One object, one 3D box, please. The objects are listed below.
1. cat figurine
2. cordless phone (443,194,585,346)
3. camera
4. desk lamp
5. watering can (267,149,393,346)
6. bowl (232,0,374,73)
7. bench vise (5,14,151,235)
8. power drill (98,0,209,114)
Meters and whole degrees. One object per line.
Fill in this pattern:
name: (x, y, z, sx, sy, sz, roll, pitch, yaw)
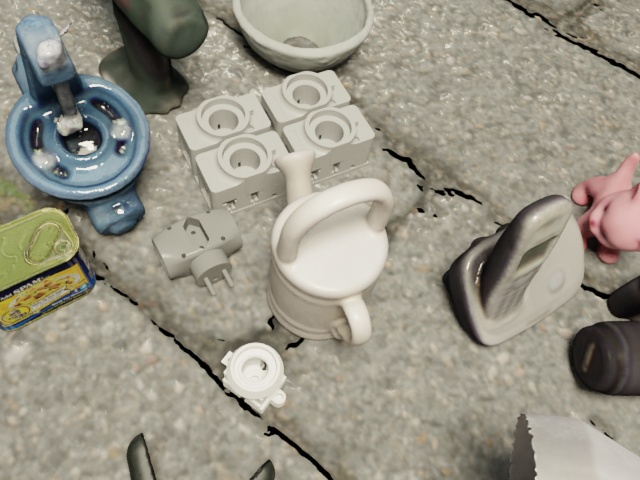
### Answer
cat figurine: (0.314, -0.032, 0.595, 0.067, 0.118, 0.128, 19, 61, 3)
cordless phone: (0.200, 0.011, 0.518, 0.148, 0.185, 0.094, -28, 69, -20)
camera: (0.316, 0.092, 0.539, 0.137, 0.101, 0.143, 1, 62, -7)
desk lamp: (0.208, 0.203, 0.401, 0.203, 0.213, 0.118, 10, 61, -2)
watering can: (0.002, 0.002, 0.491, 0.101, 0.194, 0.172, -38, 73, -23)
bowl: (-0.022, -0.260, 0.695, 0.167, 0.075, 0.167, 3, 62, -6)
bench vise: (-0.243, -0.124, 0.511, 0.207, 0.220, 0.122, 38, 64, 13)
power drill: (-0.198, -0.240, 0.585, 0.076, 0.208, 0.229, -38, 73, -23)
